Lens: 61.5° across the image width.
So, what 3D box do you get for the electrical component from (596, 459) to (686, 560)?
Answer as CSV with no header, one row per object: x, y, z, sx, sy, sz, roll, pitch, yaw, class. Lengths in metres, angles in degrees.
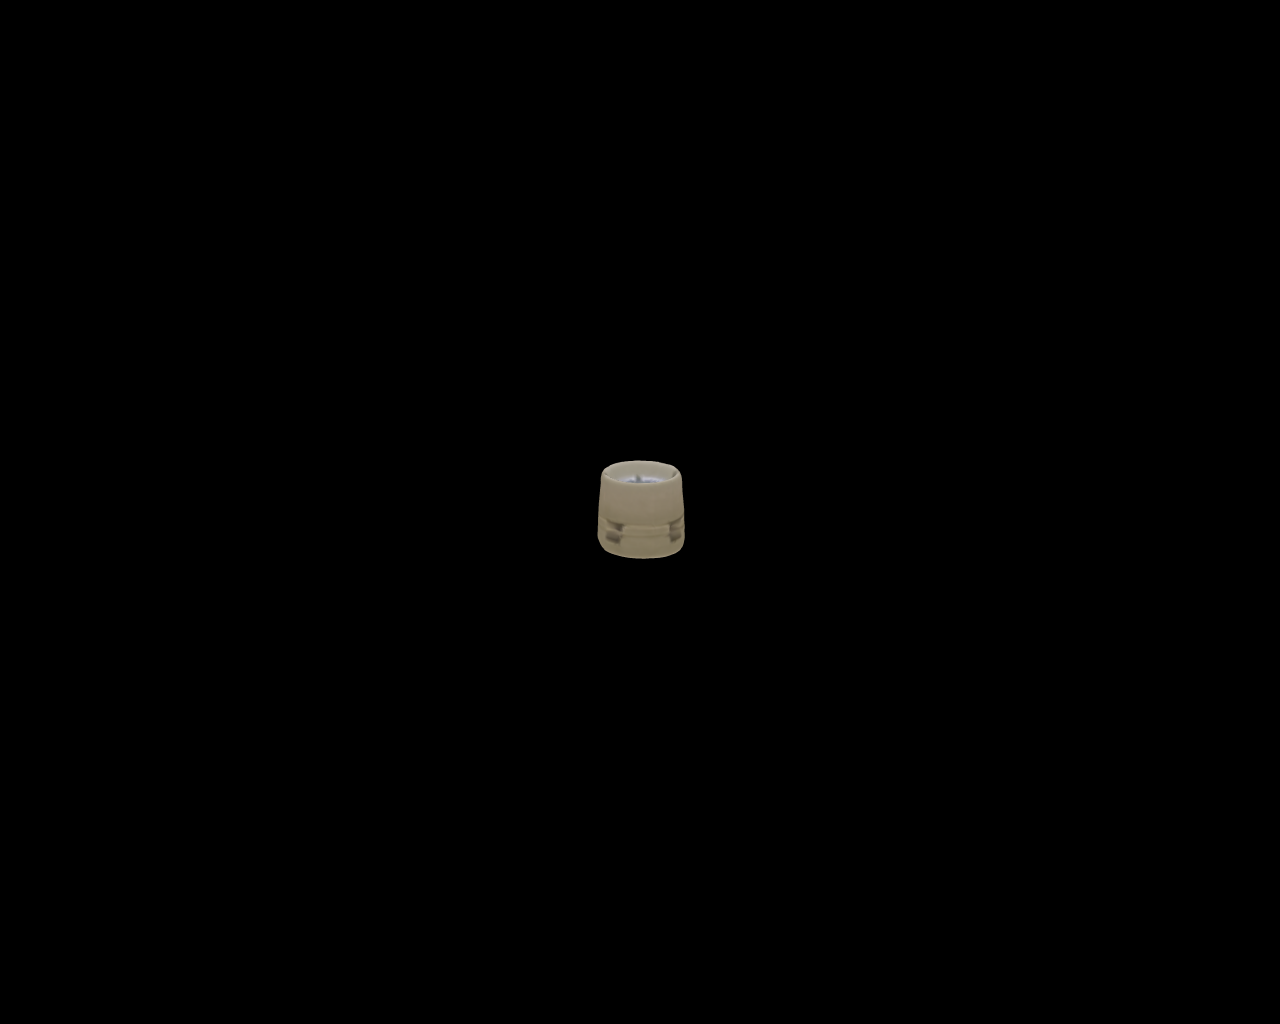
0.001,-0.003,0.650,0.055,0.047,0.055,0,20,0,electrical component
